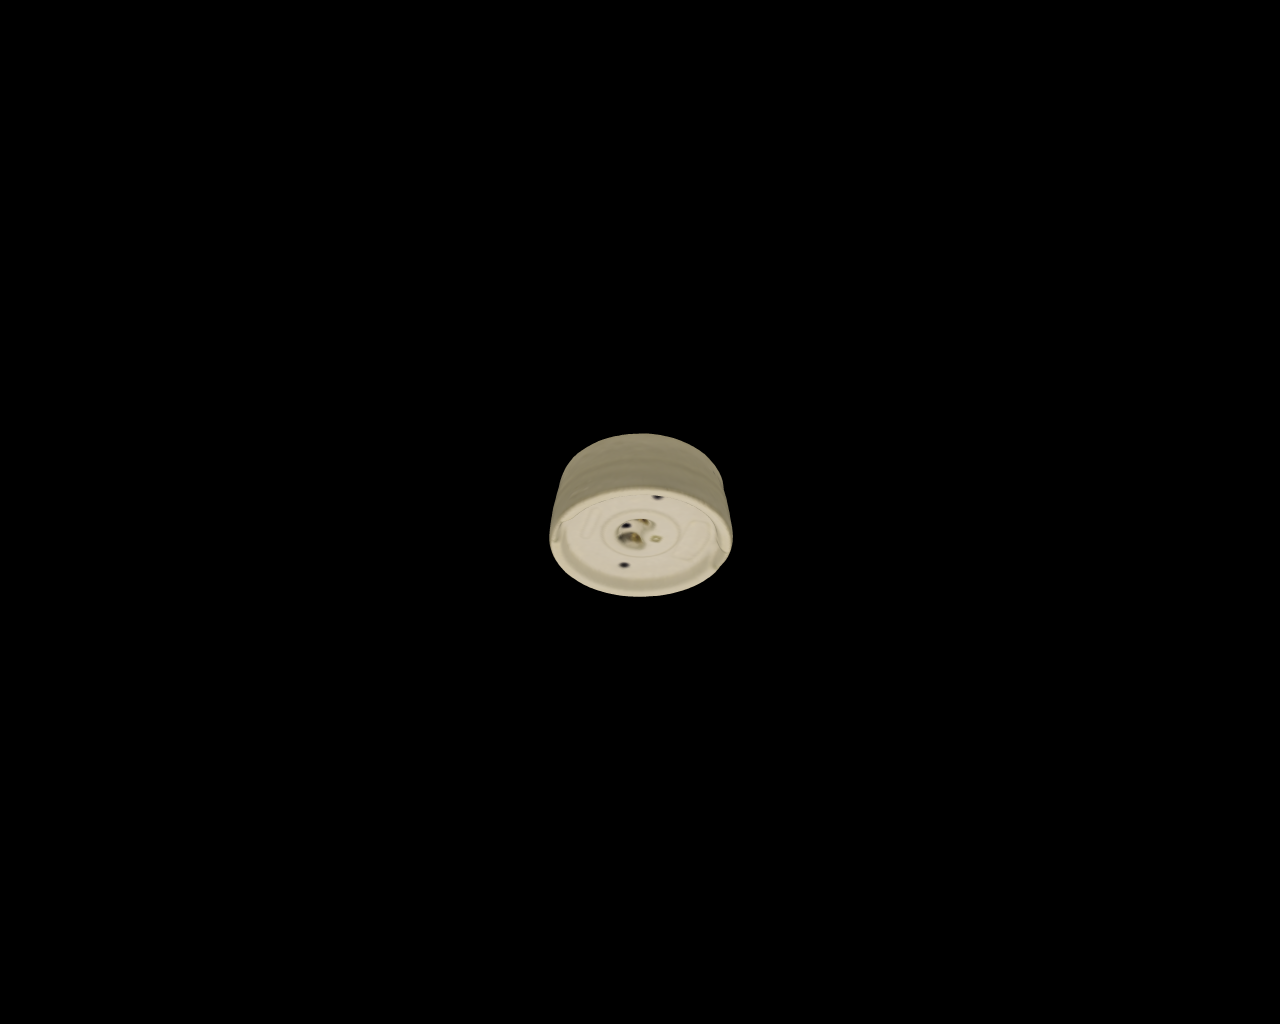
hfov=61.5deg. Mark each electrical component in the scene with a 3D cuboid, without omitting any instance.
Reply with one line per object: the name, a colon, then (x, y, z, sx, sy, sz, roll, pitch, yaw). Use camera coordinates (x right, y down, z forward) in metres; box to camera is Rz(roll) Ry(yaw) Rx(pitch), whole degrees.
electrical component: (0.001, -0.003, 0.650, 0.108, 0.060, 0.108, 0, -39, 0)
